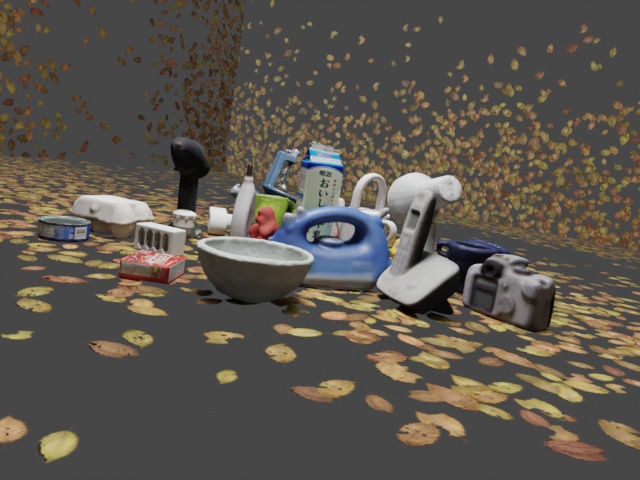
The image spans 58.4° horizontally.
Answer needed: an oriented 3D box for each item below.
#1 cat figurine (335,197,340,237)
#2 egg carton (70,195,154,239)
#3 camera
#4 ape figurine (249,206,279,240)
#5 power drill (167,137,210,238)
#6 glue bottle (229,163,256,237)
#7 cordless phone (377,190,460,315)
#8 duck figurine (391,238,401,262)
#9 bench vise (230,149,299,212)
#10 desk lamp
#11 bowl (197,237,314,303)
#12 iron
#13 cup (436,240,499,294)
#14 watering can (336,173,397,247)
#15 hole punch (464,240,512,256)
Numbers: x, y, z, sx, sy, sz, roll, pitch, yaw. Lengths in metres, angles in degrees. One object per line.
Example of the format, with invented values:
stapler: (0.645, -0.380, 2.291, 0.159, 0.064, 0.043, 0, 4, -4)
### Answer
cat figurine: (0.047, -0.052, 1.468, 0.127, 0.118, 0.067, 10, 9, 9)
egg carton: (-0.410, -0.048, 1.132, 0.150, 0.069, 0.107, 12, 9, 23)
camera: (0.333, 0.078, 0.949, 0.137, 0.101, 0.142, 2, 11, -38)
ape figurine: (-0.118, -0.027, 1.218, 0.076, 0.092, 0.077, 8, 9, -7)
power drill: (-0.286, -0.114, 1.229, 0.075, 0.208, 0.229, 8, 9, -3)
glue bottle: (-0.163, -0.082, 1.261, 0.037, 0.173, 0.078, 10, 9, 9)
cordless phone: (0.163, 0.016, 0.901, 0.094, 0.185, 0.147, 5, 9, -23)
duck figurine: (0.157, 0.039, 1.083, 0.077, 0.086, 0.105, 12, 9, 18)
bench vise: (-0.128, -0.143, 1.547, 0.208, 0.220, 0.121, 0, 12, -44)
desk lamp: (0.224, -0.035, 1.207, 0.118, 0.213, 0.202, 5, 9, -20)
bowl: (-0.095, 0.046, 0.813, 0.167, 0.075, 0.167, 9, 8, -1)
iron: (0.009, 0.003, 0.977, 0.259, 0.141, 0.118, 5, 9, -26)
cup: (0.268, 0.052, 1.078, 0.117, 0.095, 0.092, 14, 10, 30)
watering can: (0.087, -0.042, 1.183, 0.172, 0.194, 0.101, 12, 9, 23)
hole punch: (0.361, 0.047, 1.222, 0.108, 0.091, 0.101, 16, 11, 40)
